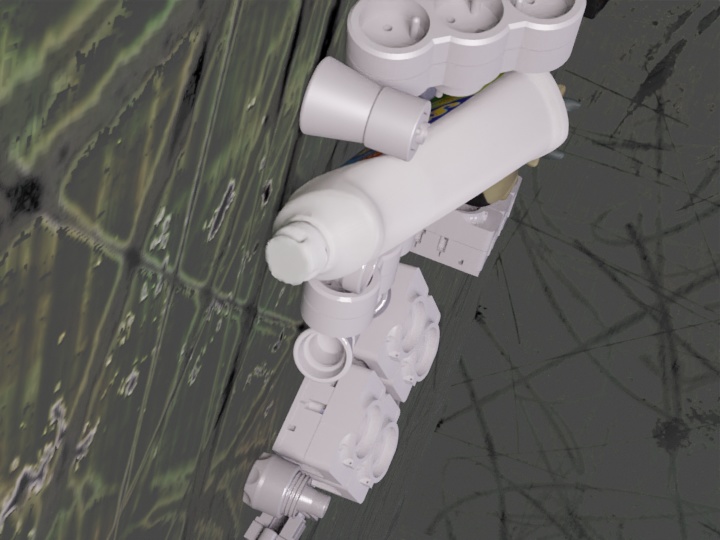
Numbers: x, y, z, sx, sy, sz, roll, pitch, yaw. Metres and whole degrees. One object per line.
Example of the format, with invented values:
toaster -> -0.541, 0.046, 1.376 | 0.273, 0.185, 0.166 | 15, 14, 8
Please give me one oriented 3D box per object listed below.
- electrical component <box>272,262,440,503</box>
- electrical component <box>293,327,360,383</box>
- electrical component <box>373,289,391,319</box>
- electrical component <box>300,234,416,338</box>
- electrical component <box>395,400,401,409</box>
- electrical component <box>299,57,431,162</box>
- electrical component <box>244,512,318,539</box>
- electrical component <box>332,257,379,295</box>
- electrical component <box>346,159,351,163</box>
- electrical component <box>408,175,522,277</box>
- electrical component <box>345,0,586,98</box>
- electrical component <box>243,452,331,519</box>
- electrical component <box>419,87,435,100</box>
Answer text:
electrical component -> 0.006, 0.094, 0.918 | 0.186, 0.060, 0.105 | -65, 155, -19
electrical component -> -0.022, 0.053, 0.812 | 0.065, 0.044, 0.044 | -56, 165, -71
electrical component -> 0.001, 0.016, 0.849 | 0.062, 0.043, 0.043 | 43, 68, -79
electrical component -> 0.000, 0.000, 0.777 | 0.073, 0.052, 0.138 | 102, 13, -45
electrical component -> 0.017, 0.093, 1.048 | 0.121, 0.063, 0.078 | 87, 26, -68
electrical component -> 0.005, -0.084, 0.583 | 0.044, 0.065, 0.044 | 21, 90, -81
electrical component -> -0.065, 0.211, 0.900 | 0.055, 0.048, 0.066 | -58, 167, -18
electrical component -> -0.014, -0.011, 0.694 | 0.040, 0.046, 0.040 | 21, 90, -81
electrical component -> 0.005, -0.051, 0.738 | 0.046, 0.040, 0.040 | 94, 19, -47
electrical component -> 0.108, -0.067, 1.131 | 0.150, 0.089, 0.061 | -54, 163, -57
electrical component -> 0.059, -0.127, 0.627 | 0.073, 0.138, 0.052 | 95, -21, -59
electrical component -> -0.054, 0.166, 0.808 | 0.043, 0.062, 0.043 | 21, 90, -81
electrical component -> 0.054, -0.144, 0.795 | 0.043, 0.043, 0.081 | 88, 25, -67
